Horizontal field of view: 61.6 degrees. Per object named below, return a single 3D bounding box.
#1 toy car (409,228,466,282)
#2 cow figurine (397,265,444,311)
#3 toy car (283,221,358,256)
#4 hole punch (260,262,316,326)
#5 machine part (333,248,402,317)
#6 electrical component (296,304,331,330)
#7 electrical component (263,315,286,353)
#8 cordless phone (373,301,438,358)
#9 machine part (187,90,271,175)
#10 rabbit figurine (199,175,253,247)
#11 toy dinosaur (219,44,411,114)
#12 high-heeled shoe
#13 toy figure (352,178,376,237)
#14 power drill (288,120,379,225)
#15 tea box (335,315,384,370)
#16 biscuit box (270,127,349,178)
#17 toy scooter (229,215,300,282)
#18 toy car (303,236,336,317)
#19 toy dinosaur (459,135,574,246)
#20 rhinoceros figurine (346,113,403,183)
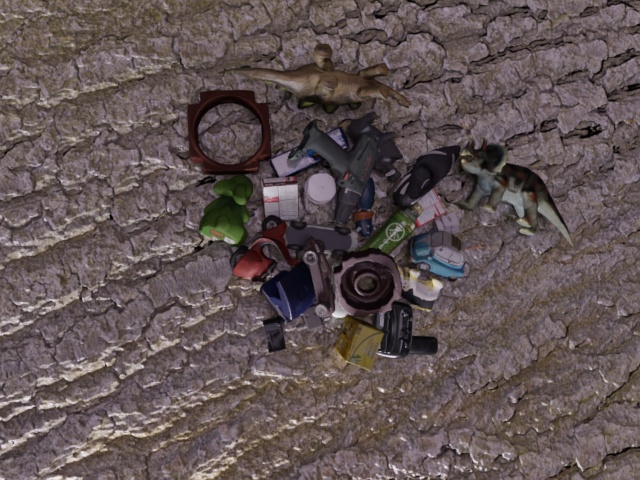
[{"bbox_3d":[0.315,0.032,1.372,0.161,0.103,0.109,25,48,-9],"label":"toy car"},{"bbox_3d":[0.229,0.119,1.397,0.167,0.068,0.098,21,93,-6],"label":"cow figurine"},{"bbox_3d":[-0.003,-0.004,1.372,0.202,0.056,0.073,7,95,-6],"label":"toy car"},{"bbox_3d":[-0.066,0.127,1.322,0.115,0.092,0.142,54,44,-1],"label":"hole punch"},{"bbox_3d":[0.117,0.103,1.326,0.179,0.056,0.179,1,110,2],"label":"machine part"},{"bbox_3d":[-0.022,0.196,1.383,0.094,0.021,0.063,-18,91,-6],"label":"electrical component"},{"bbox_3d":[-0.117,0.217,1.345,0.048,0.075,0.119,-11,95,-8],"label":"electrical component"},{"bbox_3d":[0.232,0.235,1.398,0.184,0.089,0.146,6,86,-19],"label":"cordless phone"},{"bbox_3d":[-0.223,-0.265,1.332,0.201,0.087,0.201,-3,90,-6],"label":"machine part"},{"bbox_3d":[-0.222,-0.091,1.311,0.121,0.159,0.170,19,72,3],"label":"rabbit figurine"},{"bbox_3d":[0.000,-0.376,1.299,0.471,0.198,0.105,10,79,-17],"label":"toy dinosaur"},{"bbox_3d":[0.281,-0.171,1.365,0.249,0.145,0.086,-42,96,-4],"label":"high-heeled shoe"},{"bbox_3d":[0.115,-0.084,1.388,0.064,0.058,0.154,1,94,-1],"label":"toy figure"},{"bbox_3d":[0.029,-0.177,1.307,0.207,0.086,0.232,29,91,-11],"label":"power drill"},{"bbox_3d":[0.093,0.248,1.323,0.068,0.169,0.098,21,88,-7],"label":"tea box"},{"bbox_3d":[-0.027,-0.217,1.367,0.203,0.063,0.059,-26,91,-7],"label":"biscuit box"},{"bbox_3d":[-0.128,0.041,1.326,0.135,0.075,0.184,44,97,8],"label":"toy scooter"},{"bbox_3d":[0.004,0.090,1.314,0.053,0.089,0.202,-6,104,18],"label":"toy car"},{"bbox_3d":[0.513,-0.136,1.415,0.405,0.131,0.192,21,87,-13],"label":"toy dinosaur"},{"bbox_3d":[0.148,-0.236,1.385,0.112,0.073,0.190,-40,94,-7],"label":"rhinoceros figurine"}]
